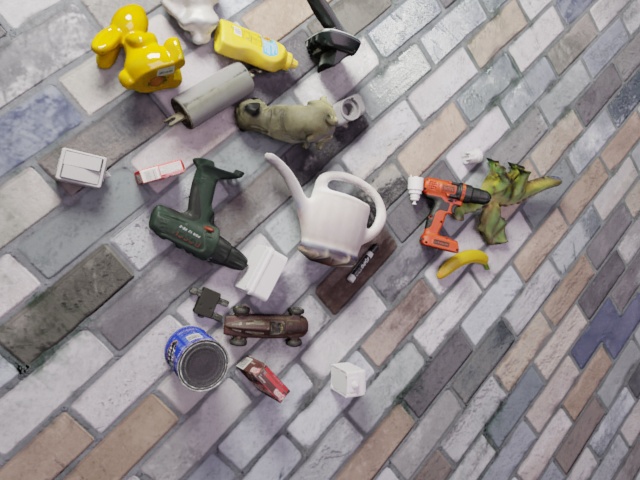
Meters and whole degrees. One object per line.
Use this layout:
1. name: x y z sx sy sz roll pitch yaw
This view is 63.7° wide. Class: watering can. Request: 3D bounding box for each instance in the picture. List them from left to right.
1. watering can: 0.004 -0.061 1.204 0.346 0.104 0.226 17 83 -26

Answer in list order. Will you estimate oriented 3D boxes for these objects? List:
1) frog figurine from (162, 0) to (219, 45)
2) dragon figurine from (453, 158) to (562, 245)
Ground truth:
1. frog figurine: -0.262 -0.504 1.088 0.139 0.124 0.155 -42 145 -28
2. dragon figurine: 0.533 -0.102 1.493 0.409 0.124 0.240 9 104 -25
